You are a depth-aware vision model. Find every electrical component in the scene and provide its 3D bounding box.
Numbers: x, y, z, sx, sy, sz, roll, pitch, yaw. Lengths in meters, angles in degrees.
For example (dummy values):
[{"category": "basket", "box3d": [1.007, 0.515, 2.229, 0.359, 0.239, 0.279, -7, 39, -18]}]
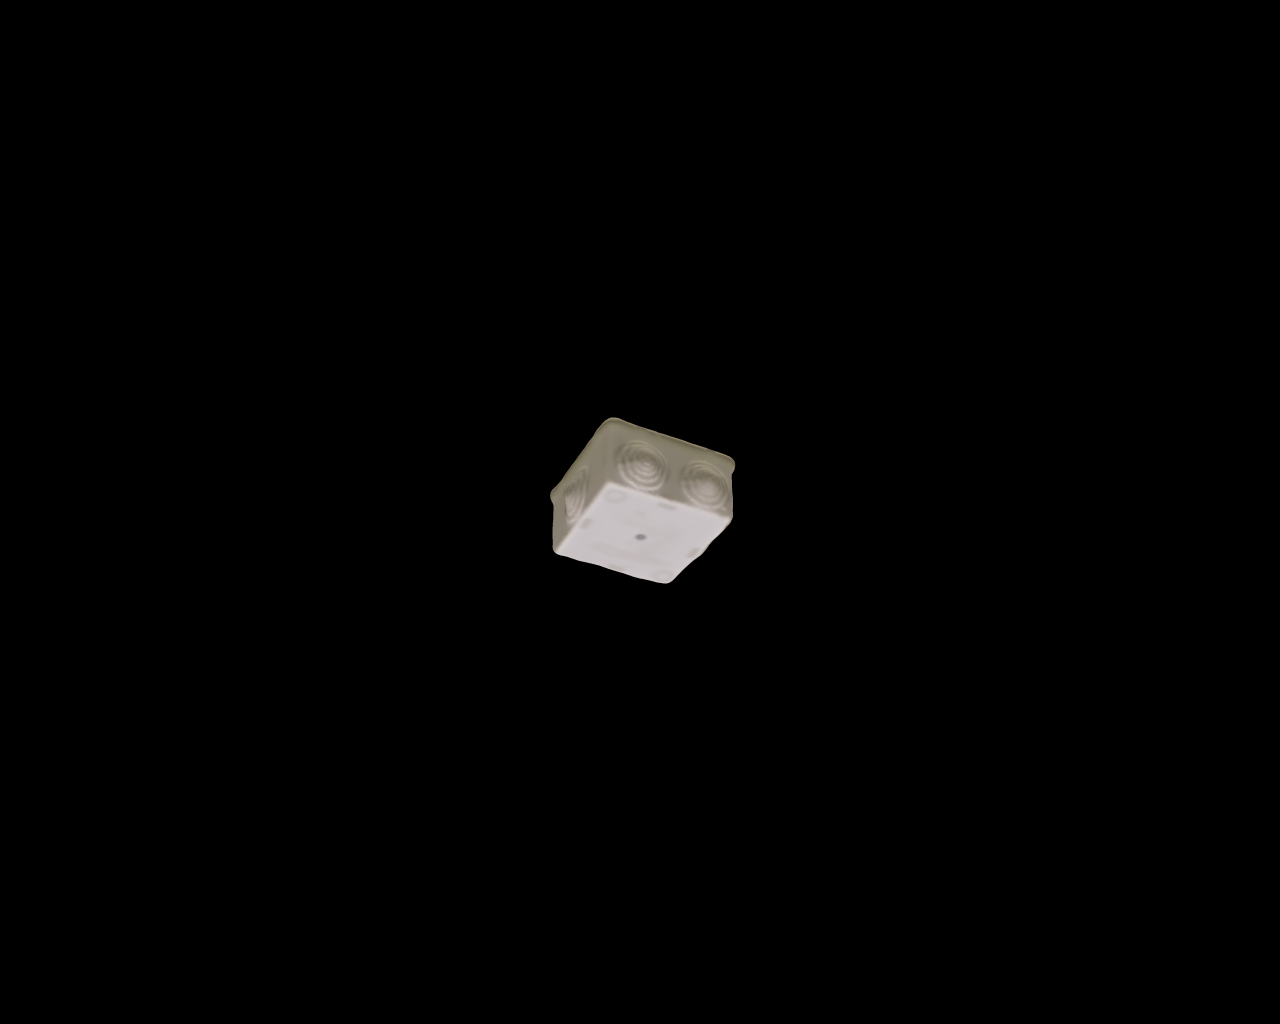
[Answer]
[{"category": "electrical component", "box3d": [0.001, -0.003, 0.650, 0.100, 0.048, 0.099, 17, -40, -22]}]
